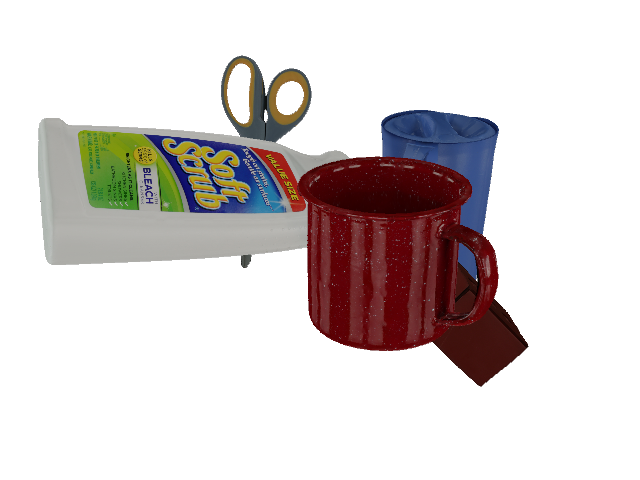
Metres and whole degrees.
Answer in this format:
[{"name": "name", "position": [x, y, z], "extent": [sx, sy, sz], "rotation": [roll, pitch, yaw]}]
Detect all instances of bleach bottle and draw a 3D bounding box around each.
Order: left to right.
[{"name": "bleach bottle", "position": [-0.070, -0.037, 0.762], "extent": [0.250, 0.102, 0.068], "rotation": [-3, -31, -17]}]

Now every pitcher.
[{"name": "pitcher", "position": [0.128, -0.022, 1.248], "extent": [0.149, 0.243, 0.145], "rotation": [-8, 24, -21]}]

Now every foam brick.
[{"name": "foam brick", "position": [0.113, 0.063, 0.824], "extent": [0.078, 0.051, 0.053], "rotation": [43, 11, -26]}]

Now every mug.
[{"name": "mug", "position": [0.043, 0.010, 0.575], "extent": [0.117, 0.081, 0.093], "rotation": [17, 28, 34]}]

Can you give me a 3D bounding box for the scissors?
[{"name": "scissors", "position": [-0.046, -0.080, 1.032], "extent": [0.096, 0.202, 0.016], "rotation": [-10, 3, -5]}]
